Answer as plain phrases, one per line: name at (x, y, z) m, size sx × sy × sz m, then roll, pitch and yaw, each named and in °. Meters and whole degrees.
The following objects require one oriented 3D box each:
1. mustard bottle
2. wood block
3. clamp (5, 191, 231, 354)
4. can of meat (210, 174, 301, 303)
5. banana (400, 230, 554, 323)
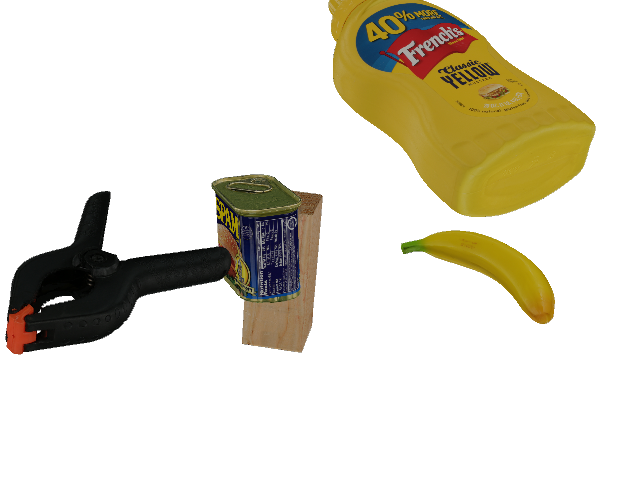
mustard bottle at (0.063, -0.094, 0.625) m, size 0.096 × 0.058 × 0.192 m, roll -21°, pitch 49°, yaw -25°
wood block at (-0.054, 0.040, 1.497) m, size 0.090 × 0.206 × 0.090 m, roll 7°, pitch 22°, yaw 6°
clamp at (-0.155, 0.018, 0.721) m, size 0.120 × 0.039 × 0.171 m, roll 25°, pitch 32°, yaw 28°
can of meat at (-0.054, -0.002, 0.903) m, size 0.057 × 0.084 × 0.102 m, roll -9°, pitch 21°, yaw -19°
banana at (0.168, 0.029, 1.047) m, size 0.069 × 0.037 × 0.198 m, roll -37°, pitch 37°, yaw -22°
